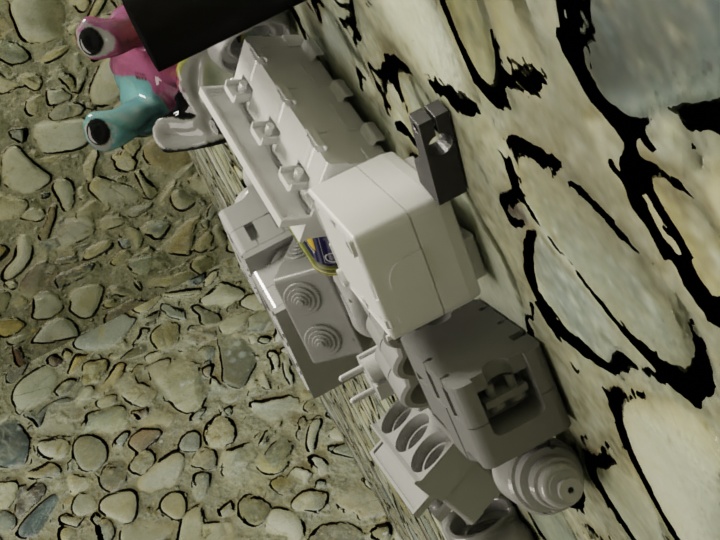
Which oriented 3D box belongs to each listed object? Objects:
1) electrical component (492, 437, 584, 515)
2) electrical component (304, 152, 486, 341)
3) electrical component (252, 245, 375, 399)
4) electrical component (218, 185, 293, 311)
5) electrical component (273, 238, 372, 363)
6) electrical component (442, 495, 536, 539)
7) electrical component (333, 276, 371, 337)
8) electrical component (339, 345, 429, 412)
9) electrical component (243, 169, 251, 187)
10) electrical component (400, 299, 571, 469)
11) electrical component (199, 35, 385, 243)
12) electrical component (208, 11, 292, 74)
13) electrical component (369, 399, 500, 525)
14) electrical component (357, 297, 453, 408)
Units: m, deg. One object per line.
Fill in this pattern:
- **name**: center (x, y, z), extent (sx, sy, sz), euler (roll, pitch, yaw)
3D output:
- **electrical component**: center (0.095, 0.106, 0.552), extent (0.040, 0.040, 0.078), euler (63, 172, -3)
- **electrical component**: center (0.017, -0.019, 0.558), extent (0.061, 0.061, 0.096), euler (68, 171, -28)
- **electrical component**: center (-0.034, 0.041, 1.006), extent (0.061, 0.089, 0.150), euler (57, 171, 37)
- **electrical component**: center (-0.075, -0.029, 1.036), extent (0.061, 0.089, 0.150), euler (60, 172, 19)
- **electrical component**: center (-0.025, 0.017, 0.877), extent (0.099, 0.048, 0.099), euler (-70, -40, -58)
- **electrical component**: center (0.104, 0.215, 0.833), extent (0.059, 0.054, 0.095), euler (64, 172, -12)
- **electrical component**: center (0.000, 0.000, 0.807), extent (0.079, 0.043, 0.077), euler (60, 173, 34)
- **electrical component**: center (0.023, 0.068, 0.768), extent (0.065, 0.077, 0.047), euler (64, 172, -14)
- **electrical component**: center (-0.094, -0.101, 1.101), extent (0.044, 0.044, 0.065), euler (63, 168, -5)
- **electrical component**: center (0.064, 0.060, 0.557), extent (0.055, 0.050, 0.089), euler (66, 172, -18)
- **electrical component**: center (-0.035, -0.083, 0.644), extent (0.121, 0.079, 0.063), euler (57, 142, 33)
- **electrical component**: center (-0.079, -0.166, 0.701), extent (0.078, 0.058, 0.057), euler (82, 162, -70)
- **electrical component**: center (0.060, 0.140, 0.818), extent (0.063, 0.078, 0.121), euler (41, 179, -18)
- **electrical component**: center (0.027, 0.026, 0.680), extent (0.073, 0.052, 0.138), euler (58, 171, 31)
